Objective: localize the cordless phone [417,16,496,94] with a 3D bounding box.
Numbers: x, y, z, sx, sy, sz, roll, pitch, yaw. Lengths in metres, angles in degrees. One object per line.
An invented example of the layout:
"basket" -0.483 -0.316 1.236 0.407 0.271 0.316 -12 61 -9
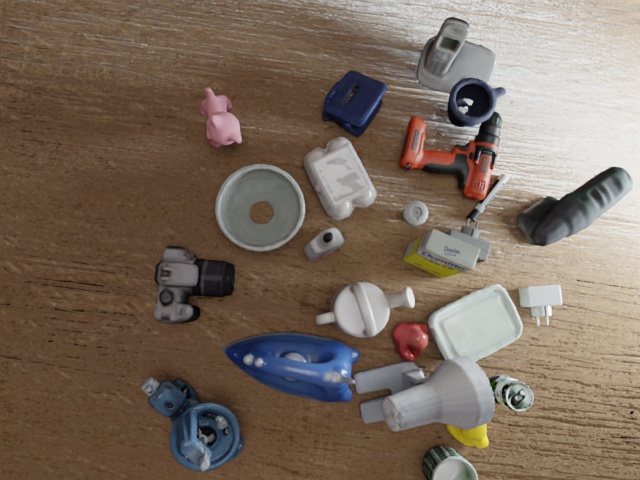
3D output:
"cordless phone" 0.273 -0.354 1.098 0.147 0.185 0.094 12 83 -1

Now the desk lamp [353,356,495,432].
"desk lamp" 0.176 0.278 1.007 0.203 0.213 0.118 -12 84 -4

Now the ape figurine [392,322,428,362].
"ape figurine" 0.177 0.188 1.078 0.078 0.092 0.076 -42 87 -7

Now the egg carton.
"egg carton" 0.037 -0.119 1.116 0.107 0.069 0.150 -28 86 -6

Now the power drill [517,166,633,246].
"power drill" 0.452 -0.048 1.061 0.230 0.208 0.075 -34 86 -6

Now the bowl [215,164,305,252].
"bowl" -0.112 -0.057 1.098 0.167 0.074 0.167 0 83 -3

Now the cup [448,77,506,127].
"cup" 0.302 -0.267 1.135 0.118 0.095 0.092 -21 85 -5

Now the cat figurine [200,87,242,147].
"cat figurine" -0.191 -0.230 1.092 0.067 0.117 0.128 -20 85 -5

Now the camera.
"camera" -0.231 0.086 1.063 0.137 0.100 0.143 4 83 -3

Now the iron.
"iron" -0.056 0.228 1.036 0.258 0.141 0.119 10 83 -2

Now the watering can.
"watering can" 0.080 0.121 1.029 0.173 0.194 0.101 -36 86 -6

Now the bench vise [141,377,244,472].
"bench vise" -0.231 0.326 0.975 0.207 0.219 0.121 23 83 0

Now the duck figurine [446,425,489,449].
"duck figurine" 0.279 0.342 1.069 0.077 0.086 0.104 -27 86 -6

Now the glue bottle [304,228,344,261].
"glue bottle" 0.010 0.004 1.049 0.078 0.173 0.037 -31 86 -6

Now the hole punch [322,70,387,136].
"hole punch" 0.065 -0.273 1.124 0.101 0.091 0.109 33 83 1
